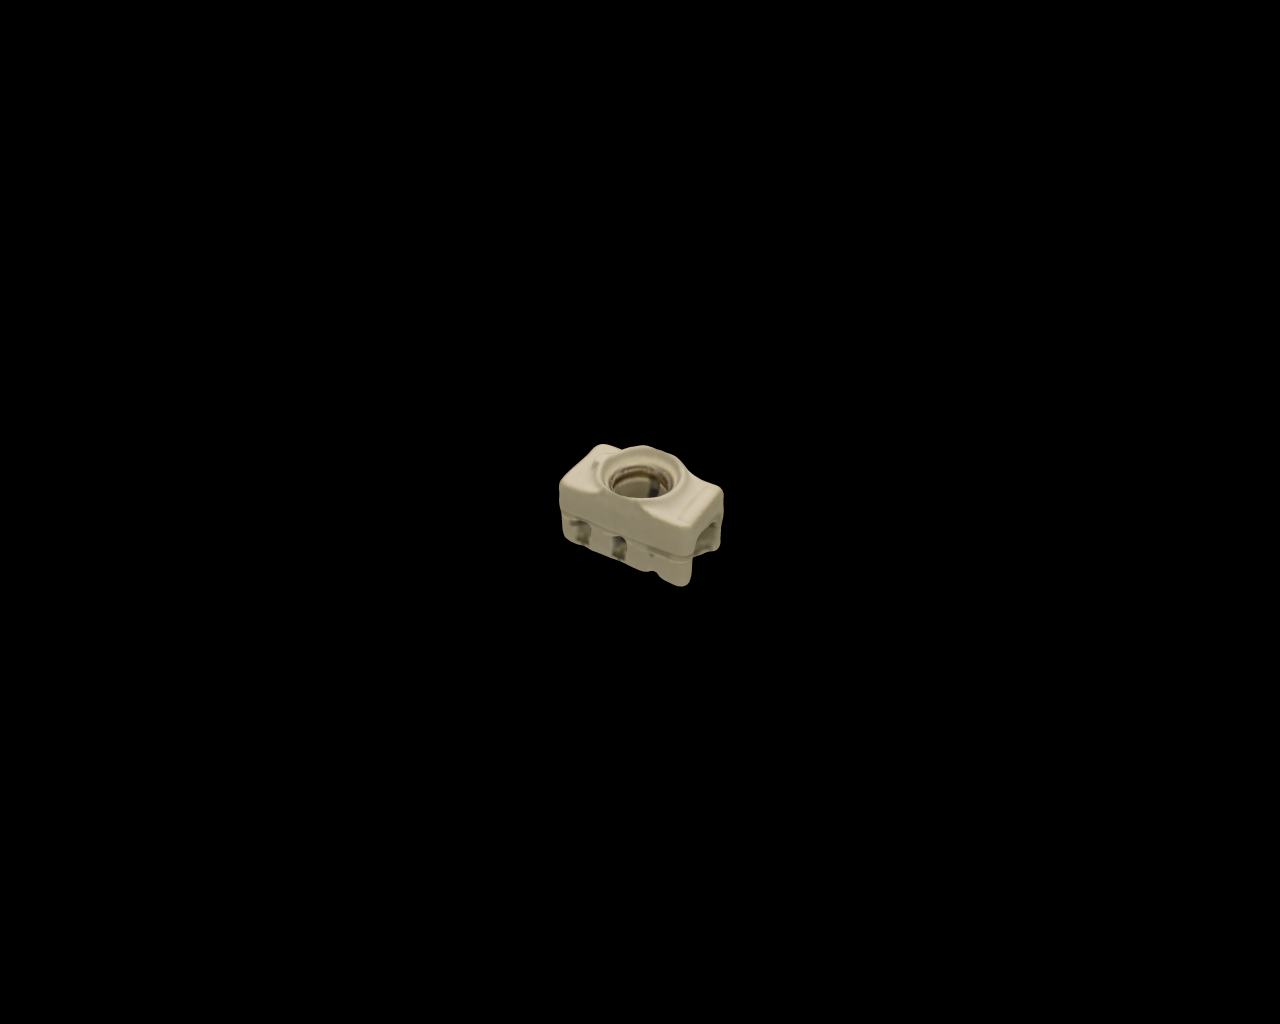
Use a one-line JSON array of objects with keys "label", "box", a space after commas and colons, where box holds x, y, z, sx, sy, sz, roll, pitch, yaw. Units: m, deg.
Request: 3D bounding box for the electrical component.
[{"label": "electrical component", "box": [0.001, -0.003, 0.650, 0.089, 0.055, 0.050, 22, 45, 23]}]
